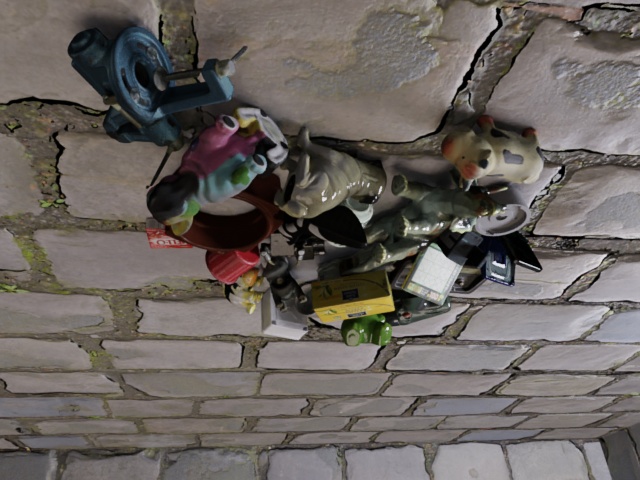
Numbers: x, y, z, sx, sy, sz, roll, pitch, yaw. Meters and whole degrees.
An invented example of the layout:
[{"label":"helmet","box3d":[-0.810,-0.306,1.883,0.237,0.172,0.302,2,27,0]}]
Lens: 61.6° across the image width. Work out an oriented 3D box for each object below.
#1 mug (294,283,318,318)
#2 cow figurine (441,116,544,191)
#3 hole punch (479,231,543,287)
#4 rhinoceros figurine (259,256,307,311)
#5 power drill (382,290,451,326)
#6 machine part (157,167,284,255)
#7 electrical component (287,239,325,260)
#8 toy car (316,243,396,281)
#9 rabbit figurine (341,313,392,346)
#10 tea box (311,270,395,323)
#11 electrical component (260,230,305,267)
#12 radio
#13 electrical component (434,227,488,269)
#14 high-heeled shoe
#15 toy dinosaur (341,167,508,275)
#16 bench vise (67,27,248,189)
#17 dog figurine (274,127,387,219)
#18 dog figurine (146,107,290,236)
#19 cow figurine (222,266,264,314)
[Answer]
[{"label":"mug","box3d":[0.006,0.155,1.362,0.110,0.081,0.107,-24,155,18]},{"label":"cow figurine","box3d":[0.285,-0.137,0.890,0.195,0.127,0.085,9,142,-23]},{"label":"hole punch","box3d":[0.404,0.034,1.173,0.142,0.116,0.092,16,136,-30]},{"label":"rhinoceros figurine","box3d":[-0.085,0.096,1.235,0.073,0.112,0.190,-22,159,-2]},{"label":"power drill","box3d":[0.218,0.163,1.389,0.232,0.086,0.207,-13,142,10]},{"label":"machine part","box3d":[-0.182,-0.060,0.997,0.201,0.087,0.201,24,138,-33]},{"label":"electrical component","box3d":[-0.035,0.020,1.193,0.094,0.021,0.063,-4,147,3]},{"label":"toy car","box3d":[0.081,0.066,1.227,0.202,0.073,0.056,-22,144,26]},{"label":"rabbit figurine","box3d":[0.111,0.161,1.328,0.121,0.170,0.159,2,-172,-6]},{"label":"tea box","box3d":[0.073,0.126,1.186,0.170,0.068,0.098,-13,151,9]},{"label":"electrical component","box3d":[-0.076,0.014,1.136,0.102,0.045,0.078,4,127,-7]},{"label":"radio","box3d":[0.273,0.062,1.242,0.230,0.073,0.131,7,144,-15]},{"label":"electrical component","box3d":[0.282,0.011,1.071,0.047,0.119,0.074,26,111,-26]},{"label":"high-heeled shoe","box3d":[-0.002,-0.003,1.001,0.086,0.249,0.145,-24,132,-27]},{"label":"toy dinosaur","box3d":[0.194,-0.029,1.063,0.192,0.131,0.404,-2,159,-24]},{"label":"bench vise","box3d":[-0.213,-0.199,0.738,0.241,0.129,0.223,-3,138,23]},{"label":"dog figurine","box3d":[0.032,-0.084,0.913,0.190,0.172,0.121,19,152,-20]},{"label":"dog figurine","box3d":[-0.171,-0.100,0.839,0.219,0.191,0.108,-34,95,27]},{"label":"cow figurine","box3d":[-0.185,0.101,1.260,0.098,0.068,0.167,23,146,9]}]
